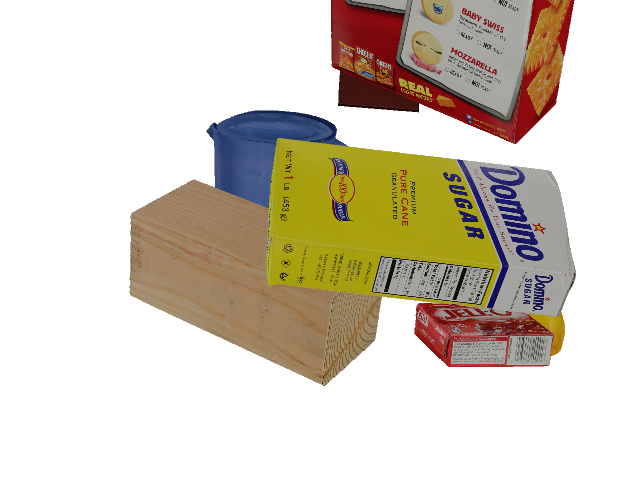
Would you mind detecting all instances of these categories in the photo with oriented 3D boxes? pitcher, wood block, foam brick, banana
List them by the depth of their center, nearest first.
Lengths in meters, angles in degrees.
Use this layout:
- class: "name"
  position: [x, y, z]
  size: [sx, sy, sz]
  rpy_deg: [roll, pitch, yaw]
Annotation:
- class: "wood block"
  position: [-0.057, 0.032, 0.922]
  size: [0.206, 0.090, 0.090]
  rpy_deg: [22, 33, 25]
- class: "foam brick"
  position: [0.056, -0.151, 1.006]
  size: [0.078, 0.051, 0.053]
  rpy_deg: [5, 15, 3]
- class: "banana"
  position: [0.188, 0.054, 1.063]
  size: [0.069, 0.037, 0.198]
  rpy_deg: [-33, 36, -16]
- class: "pitcher"
  position: [-0.045, -0.013, 1.165]
  size: [0.144, 0.243, 0.149]
  rpy_deg: [-4, 22, -17]

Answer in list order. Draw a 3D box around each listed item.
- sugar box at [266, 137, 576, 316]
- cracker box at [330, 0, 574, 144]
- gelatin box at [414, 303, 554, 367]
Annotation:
- class: "sugar box"
  position: [0.057, -0.009, 0.637]
  size: [0.176, 0.093, 0.048]
  rpy_deg: [4, -45, -3]
- class: "cracker box"
  position: [0.090, -0.192, 0.725]
  size: [0.164, 0.214, 0.072]
  rpy_deg: [28, 51, 27]
- class: "gelatin box"
  position: [0.127, 0.073, 0.840]
  size: [0.089, 0.030, 0.073]
  rpy_deg: [1, 15, -15]
